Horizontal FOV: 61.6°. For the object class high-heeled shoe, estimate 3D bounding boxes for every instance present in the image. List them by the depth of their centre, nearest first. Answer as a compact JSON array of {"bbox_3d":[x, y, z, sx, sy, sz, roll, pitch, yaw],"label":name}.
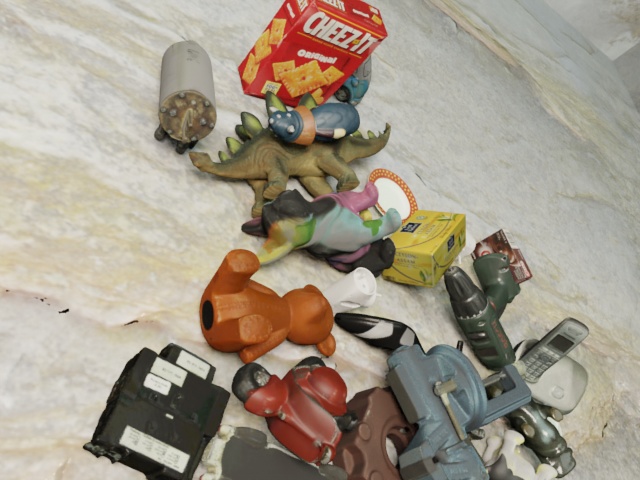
[{"bbox_3d":[0.122,0.200,0.819,0.249,0.086,0.145,16,83,-12],"label":"high-heeled shoe"}]

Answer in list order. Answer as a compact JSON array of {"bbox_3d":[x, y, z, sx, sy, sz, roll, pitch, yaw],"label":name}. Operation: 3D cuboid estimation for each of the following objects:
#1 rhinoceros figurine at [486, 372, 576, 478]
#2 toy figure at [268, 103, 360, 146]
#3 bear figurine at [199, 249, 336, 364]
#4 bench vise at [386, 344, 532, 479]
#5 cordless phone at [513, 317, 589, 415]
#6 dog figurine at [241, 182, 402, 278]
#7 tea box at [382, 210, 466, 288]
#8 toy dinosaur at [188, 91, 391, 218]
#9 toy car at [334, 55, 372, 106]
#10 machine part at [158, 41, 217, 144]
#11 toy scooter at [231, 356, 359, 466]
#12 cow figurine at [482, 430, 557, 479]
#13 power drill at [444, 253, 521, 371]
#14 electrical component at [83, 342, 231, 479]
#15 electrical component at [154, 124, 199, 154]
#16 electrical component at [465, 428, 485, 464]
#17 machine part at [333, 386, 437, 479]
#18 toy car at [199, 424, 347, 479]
[{"bbox_3d":[0.349,0.307,0.902,0.073,0.112,0.190,-31,69,-17],"label":"rhinoceros figurine"},{"bbox_3d":[-0.010,-0.172,0.801,0.154,0.064,0.057,-15,118,-32],"label":"toy figure"},{"bbox_3d":[-0.046,0.091,0.682,0.196,0.132,0.120,6,61,-32],"label":"bear figurine"},{"bbox_3d":[0.203,0.228,0.719,0.240,0.128,0.224,-13,52,-29],"label":"bench vise"},{"bbox_3d":[0.435,0.216,0.961,0.147,0.184,0.089,31,39,0],"label":"cordless phone"},{"bbox_3d":[-0.002,-0.002,0.805,0.219,0.191,0.109,-13,49,-15],"label":"dog figurine"},{"bbox_3d":[0.186,0.010,0.948,0.169,0.098,0.068,-42,131,-49],"label":"tea box"},{"bbox_3d":[-0.014,-0.147,0.886,0.471,0.105,0.198,-8,67,-44],"label":"toy dinosaur"},{"bbox_3d":[0.051,-0.364,1.093,0.161,0.103,0.109,42,42,-14],"label":"toy car"},{"bbox_3d":[-0.187,-0.214,0.760,0.079,0.079,0.243,22,33,-29],"label":"machine part"},{"bbox_3d":[-0.010,0.199,0.625,0.135,0.075,0.183,38,11,32],"label":"toy scooter"},{"bbox_3d":[0.325,0.391,0.845,0.167,0.068,0.098,46,48,-2],"label":"cow figurine"},{"bbox_3d":[0.304,0.103,0.983,0.231,0.086,0.207,63,30,-15],"label":"power drill"},{"bbox_3d":[-0.164,0.179,0.568,0.115,0.058,0.134,37,44,-18],"label":"electrical component"},{"bbox_3d":[-0.205,-0.169,0.794,0.063,0.021,0.094,33,46,-19],"label":"electrical component"},{"bbox_3d":[0.215,0.324,0.809,0.102,0.045,0.078,-24,79,-43],"label":"electrical component"},{"bbox_3d":[0.100,0.286,0.729,0.179,0.056,0.179,23,49,-30],"label":"machine part"},{"bbox_3d":[-0.044,0.276,0.610,0.201,0.056,0.073,32,52,-19],"label":"toy car"}]
